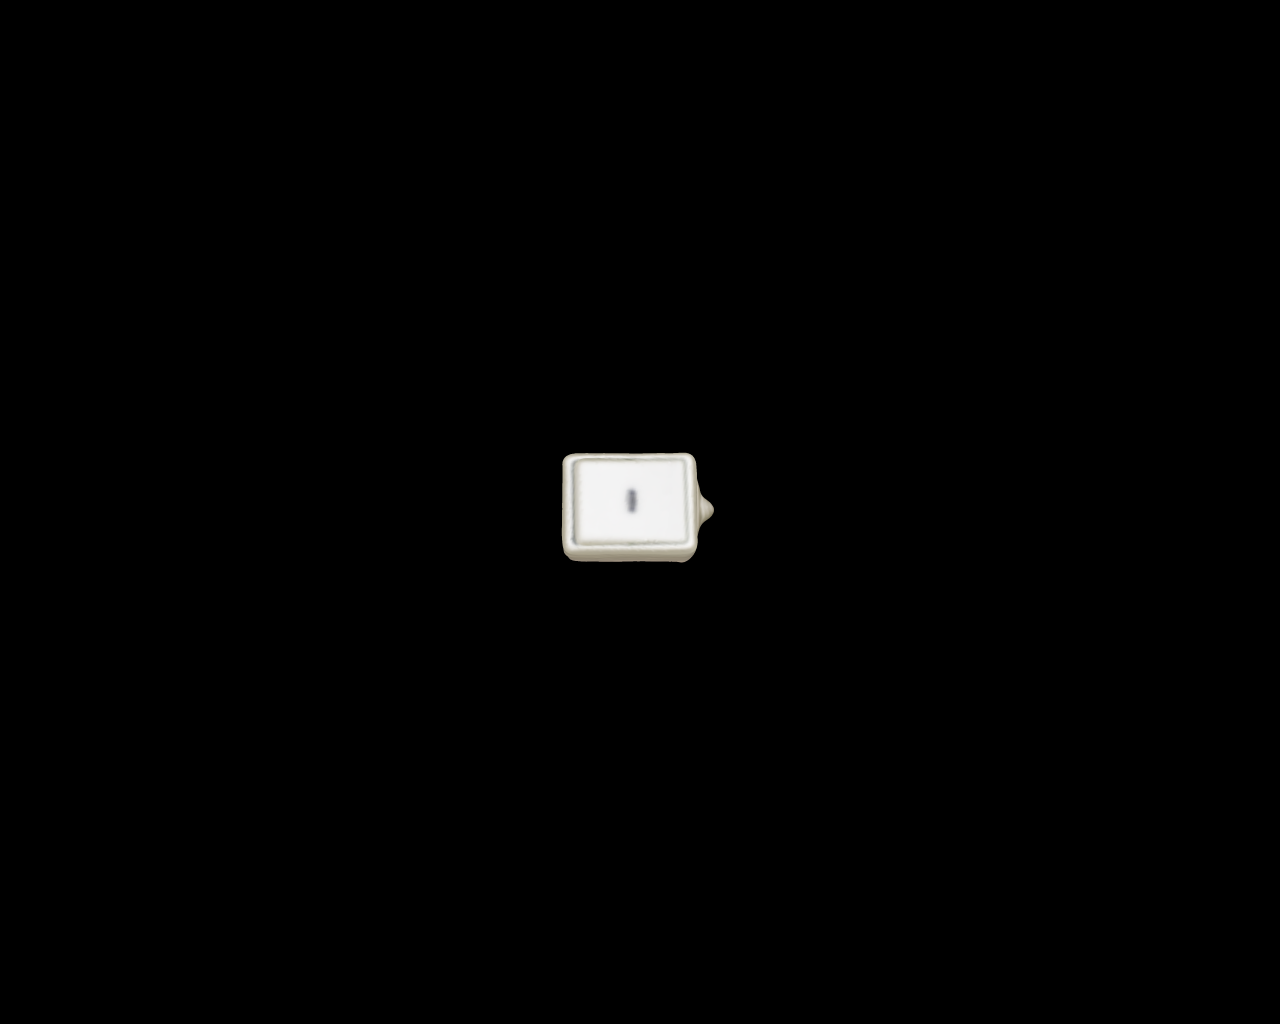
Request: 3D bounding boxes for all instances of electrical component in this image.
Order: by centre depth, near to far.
[{"bbox_3d":[0.001,-0.003,0.650,0.096,0.061,0.061,0,-9,0],"label":"electrical component"}]
